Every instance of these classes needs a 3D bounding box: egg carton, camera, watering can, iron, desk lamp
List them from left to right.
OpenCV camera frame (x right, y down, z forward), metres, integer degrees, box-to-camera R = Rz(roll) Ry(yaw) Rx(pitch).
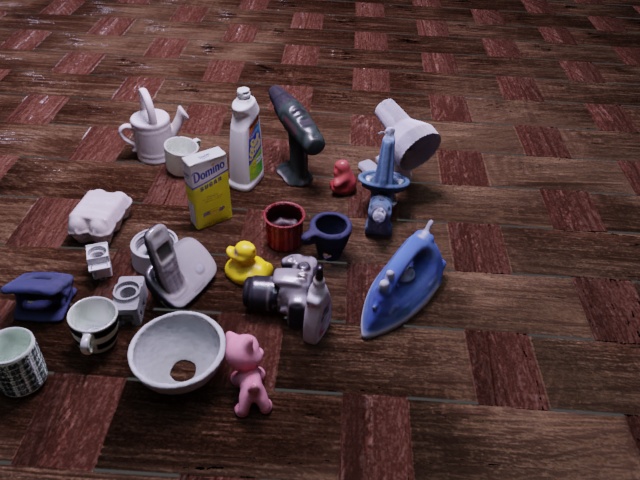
[{"bbox_3d":[-0.496,-0.055,1.296,0.107,0.069,0.150,7,41,5],"label":"egg carton"},{"bbox_3d":[-0.433,-0.306,1.490,0.100,0.194,0.173,33,49,30],"label":"watering can"},{"bbox_3d":[-0.078,0.089,1.132,0.136,0.101,0.143,5,41,3],"label":"camera"},{"bbox_3d":[0.191,-0.227,1.421,0.118,0.214,0.202,-21,47,-25],"label":"desk lamp"},{"bbox_3d":[0.160,0.072,1.133,0.118,0.141,0.259,25,46,24],"label":"iron"}]

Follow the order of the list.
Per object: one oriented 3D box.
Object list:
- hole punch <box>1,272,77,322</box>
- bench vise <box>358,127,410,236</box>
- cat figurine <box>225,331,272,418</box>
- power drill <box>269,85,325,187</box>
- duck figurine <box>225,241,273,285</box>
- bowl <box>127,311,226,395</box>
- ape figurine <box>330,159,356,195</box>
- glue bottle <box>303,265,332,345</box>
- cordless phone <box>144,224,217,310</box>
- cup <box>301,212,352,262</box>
[{"bbox_3d":[-0.541,0.095,1.106,0.108,0.091,0.101,2,41,0],"label":"hole punch"},{"bbox_3d":[0.156,-0.130,1.304,0.121,0.220,0.207,-5,42,-8],"label":"bench vise"},{"bbox_3d":[-0.123,0.216,0.971,0.067,0.118,0.127,-10,43,-14],"label":"cat figurine"},{"bbox_3d":[-0.067,-0.251,1.438,0.076,0.208,0.228,-21,47,-24],"label":"power drill"},{"bbox_3d":[-0.149,0.042,1.192,0.104,0.086,0.077,12,42,10],"label":"duck figurine"},{"bbox_3d":[-0.246,0.210,1.005,0.167,0.075,0.167,2,41,-1],"label":"bowl"},{"bbox_3d":[0.055,-0.162,1.431,0.076,0.092,0.078,21,44,19],"label":"ape figurine"},{"bbox_3d":[-0.004,0.112,1.054,0.037,0.173,0.078,15,43,14],"label":"glue bottle"},{"bbox_3d":[-0.279,0.030,1.124,0.094,0.185,0.148,19,44,18],"label":"cordless phone"},{"bbox_3d":[0.011,0.004,1.237,0.118,0.095,0.091,-22,47,-26],"label":"cup"}]
